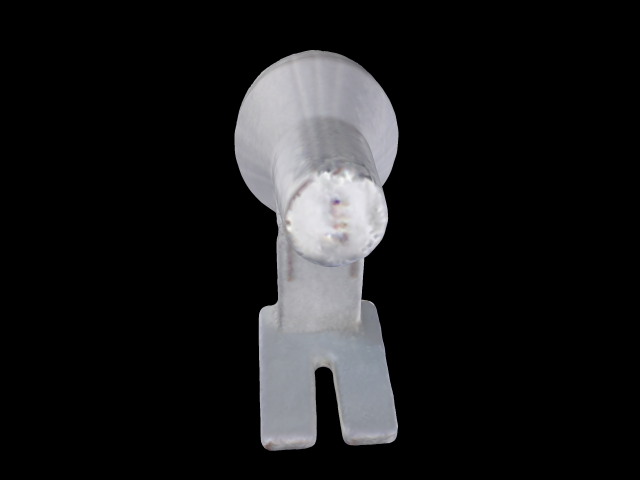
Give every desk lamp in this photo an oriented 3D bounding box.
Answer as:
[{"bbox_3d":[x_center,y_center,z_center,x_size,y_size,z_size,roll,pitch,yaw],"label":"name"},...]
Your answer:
[{"bbox_3d":[0.004,0.001,0.400,0.118,0.214,0.203,-4,43,-4],"label":"desk lamp"}]
